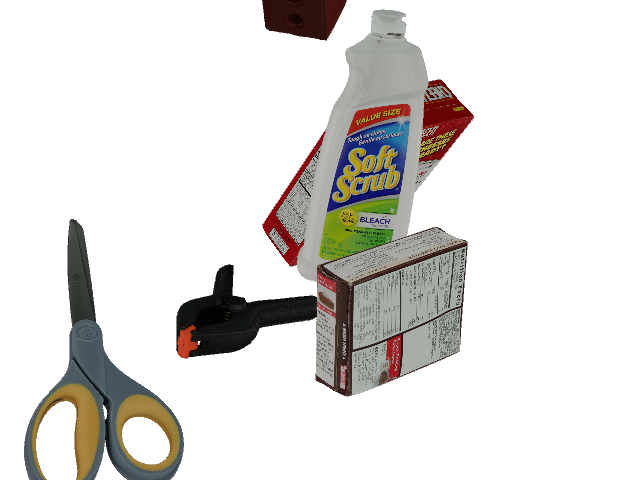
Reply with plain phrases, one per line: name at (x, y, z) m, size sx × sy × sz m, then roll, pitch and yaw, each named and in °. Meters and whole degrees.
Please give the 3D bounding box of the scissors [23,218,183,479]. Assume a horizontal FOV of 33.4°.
scissors at (-0.122, 0.068, 0.636) m, size 0.096 × 0.201 × 0.016 m, roll 13°, pitch -45°, yaw -10°

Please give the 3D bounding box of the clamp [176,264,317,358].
clamp at (-0.093, 0.068, 1.054) m, size 0.120 × 0.039 × 0.171 m, roll 18°, pitch 21°, yaw 33°

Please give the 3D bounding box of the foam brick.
foam brick at (-0.013, -0.199, 0.808) m, size 0.053 × 0.051 × 0.078 m, roll 12°, pitch -35°, yaw 14°

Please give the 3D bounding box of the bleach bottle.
bleach bottle at (0.040, -0.084, 0.978) m, size 0.102 × 0.251 × 0.068 m, roll 5°, pitch 22°, yaw -1°

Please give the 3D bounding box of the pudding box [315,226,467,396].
pudding box at (0.050, 0.048, 0.739) m, size 0.113 × 0.090 × 0.039 m, roll -18°, pitch 29°, yaw -37°

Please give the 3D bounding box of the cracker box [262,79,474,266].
cracker box at (0.049, -0.077, 1.196) m, size 0.163 × 0.072 × 0.214 m, roll -18°, pitch -28°, yaw -45°
